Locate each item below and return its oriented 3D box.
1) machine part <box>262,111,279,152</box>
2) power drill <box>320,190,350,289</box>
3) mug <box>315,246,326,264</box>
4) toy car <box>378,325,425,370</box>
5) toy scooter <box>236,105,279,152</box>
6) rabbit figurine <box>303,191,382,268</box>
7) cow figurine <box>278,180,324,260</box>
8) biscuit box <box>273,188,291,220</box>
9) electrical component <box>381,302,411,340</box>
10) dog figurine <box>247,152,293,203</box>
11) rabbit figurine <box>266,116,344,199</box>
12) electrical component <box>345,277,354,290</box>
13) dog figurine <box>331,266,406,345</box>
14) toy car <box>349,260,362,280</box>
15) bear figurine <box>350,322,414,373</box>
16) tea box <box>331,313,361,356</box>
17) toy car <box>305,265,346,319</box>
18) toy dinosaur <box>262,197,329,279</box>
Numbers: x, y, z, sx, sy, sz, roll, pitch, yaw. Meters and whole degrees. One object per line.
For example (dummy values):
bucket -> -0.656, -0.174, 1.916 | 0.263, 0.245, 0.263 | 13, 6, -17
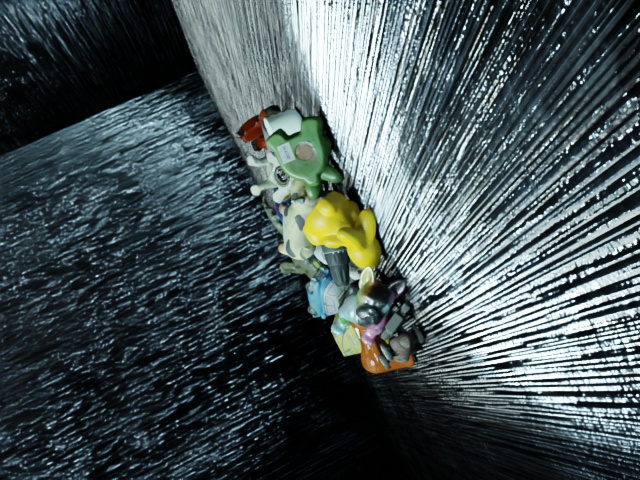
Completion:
machine part -> -0.110, -0.271, 1.449 | 0.079, 0.079, 0.243 | 61, 173, 19
power drill -> -0.003, -0.004, 1.306 | 0.207, 0.086, 0.231 | -170, 72, -66
mug -> 0.015, 0.017, 1.477 | 0.109, 0.081, 0.107 | 53, -177, -14
toy car -> 0.176, 0.240, 1.165 | 0.053, 0.089, 0.202 | 56, 170, 21
toy scooter -> -0.168, -0.301, 1.524 | 0.075, 0.135, 0.183 | 60, 173, 19
rabbit figurine -> 0.065, -0.018, 1.091 | 0.173, 0.122, 0.162 | 49, 162, 3
cow figurine -> -0.042, -0.050, 1.214 | 0.127, 0.085, 0.194 | -150, 60, -60
biscuit box -> -0.112, -0.126, 1.732 | 0.059, 0.063, 0.202 | -29, -68, -83
electrical component -> 0.162, 0.165, 1.114 | 0.021, 0.094, 0.063 | 37, -161, 17
dog figurine -> -0.062, -0.176, 1.337 | 0.173, 0.190, 0.121 | 21, 119, 34
rabbit figurine -> -0.016, -0.176, 1.118 | 0.159, 0.121, 0.170 | 58, -169, -7
electrical component -> 0.100, 0.116, 1.395 | 0.115, 0.058, 0.134 | -123, 11, -53
dog figurine -> 0.112, 0.117, 1.133 | 0.108, 0.191, 0.219 | 25, 139, 3
toy car -> 0.058, 0.019, 1.355 | 0.202, 0.056, 0.073 | 55, 169, 46
bear figurine -> 0.138, 0.218, 1.314 | 0.120, 0.132, 0.195 | -166, 63, -79
tea box -> 0.093, 0.238, 1.536 | 0.098, 0.068, 0.170 | 64, -157, -22
toy car -> 0.026, 0.153, 1.512 | 0.103, 0.109, 0.161 | 19, 137, 26
toy dinosaur -> -0.029, 0.058, 1.640 | 0.471, 0.105, 0.198 | 43, 148, -9
